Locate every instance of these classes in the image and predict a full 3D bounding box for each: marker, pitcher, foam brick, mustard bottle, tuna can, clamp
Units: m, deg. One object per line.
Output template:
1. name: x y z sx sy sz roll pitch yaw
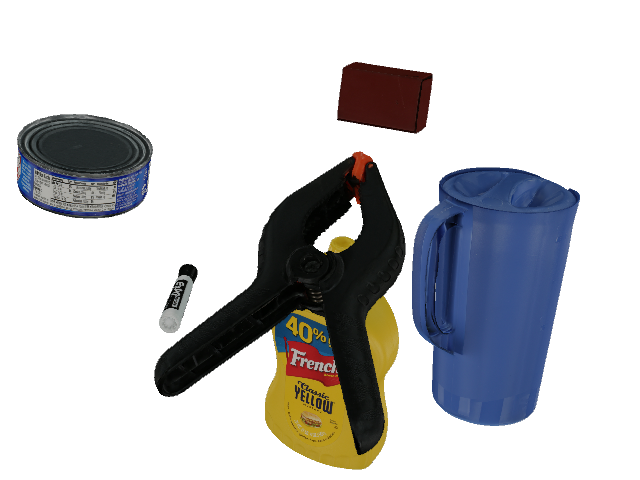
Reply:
1. marker: -0.133 0.052 1.013 0.020 0.020 0.121 0 22 2
2. pitcher: 0.165 0.058 1.054 0.149 0.243 0.145 6 22 7
3. foam brick: 0.060 -0.134 0.997 0.078 0.051 0.053 12 17 15
4. mustard bottle: 0.009 0.079 0.791 0.096 0.192 0.058 22 38 22
5. tuna can: -0.153 -0.049 0.694 0.086 0.034 0.086 8 30 -5
6. clamp: 0.005 0.030 0.556 0.120 0.171 0.039 24 -26 17
